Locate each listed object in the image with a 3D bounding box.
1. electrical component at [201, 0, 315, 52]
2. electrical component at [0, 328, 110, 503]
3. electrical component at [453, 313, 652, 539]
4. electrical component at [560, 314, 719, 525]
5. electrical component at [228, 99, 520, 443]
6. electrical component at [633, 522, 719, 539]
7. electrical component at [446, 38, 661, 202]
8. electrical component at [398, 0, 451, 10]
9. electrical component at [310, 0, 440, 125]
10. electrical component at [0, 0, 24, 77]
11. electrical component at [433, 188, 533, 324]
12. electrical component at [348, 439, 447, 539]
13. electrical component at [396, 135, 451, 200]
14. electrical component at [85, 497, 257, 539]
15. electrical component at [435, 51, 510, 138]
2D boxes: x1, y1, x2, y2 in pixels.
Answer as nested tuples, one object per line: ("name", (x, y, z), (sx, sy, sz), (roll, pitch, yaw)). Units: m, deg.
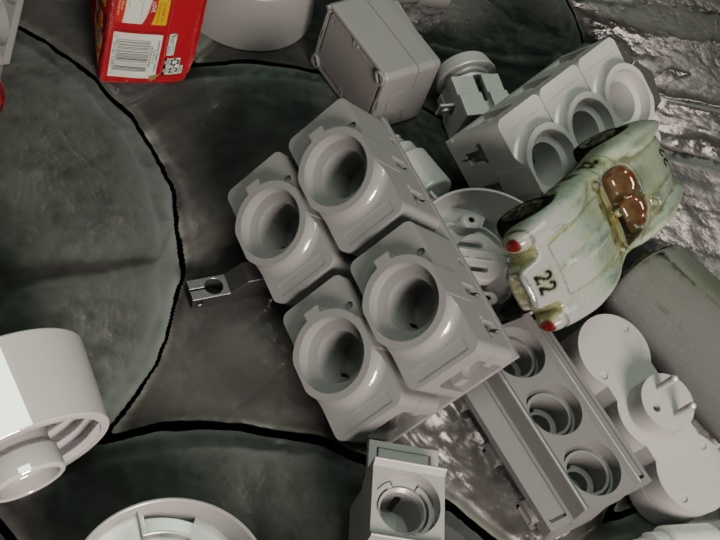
("electrical component", (-0.083, -0.228, 0.828), (0.108, 0.060, 0.108), (9, 54, -12))
("electrical component", (-0.182, 0.084, 0.553), (0.108, 0.108, 0.060), (-20, 70, -28))
("electrical component", (0.108, 0.097, 0.659), (0.079, 0.063, 0.121), (-18, 63, -27))
("electrical component", (0.183, 0.088, 0.671), (0.052, 0.073, 0.138), (-23, 73, -28))
("electrical component", (0.000, 0.000, 0.657), (0.060, 0.105, 0.186), (19, 38, -56))
("electrical component", (0.183, 0.173, 0.643), (0.078, 0.040, 0.040), (1, 56, -17))
("electrical component", (0.148, -0.095, 0.784), (0.150, 0.062, 0.089), (-38, 105, -34))
("electrical component", (0.045, -0.238, 0.889), (0.065, 0.044, 0.044), (5, 55, -20))
("electrical component", (0.010, -0.163, 0.811), (0.061, 0.061, 0.096), (-22, 65, -29))
("electrical component", (-0.272, -0.198, 0.745), (0.063, 0.078, 0.121), (-5, 55, 6))
("electrical component", (0.075, -0.003, 0.714), (0.099, 0.064, 0.099), (14, 56, -22))
("electrical component", (0.019, 0.140, 0.600), (0.042, 0.063, 0.081), (13, 54, -11))
("electrical component", (0.031, -0.073, 0.768), (0.040, 0.040, 0.078), (-26, 67, -30))
("electrical component", (-0.099, 0.166, 0.545), (0.099, 0.064, 0.099), (8, 54, -12))
("electrical component", (0.086, -0.133, 0.825), (0.066, 0.048, 0.055), (-8, 67, -22))
